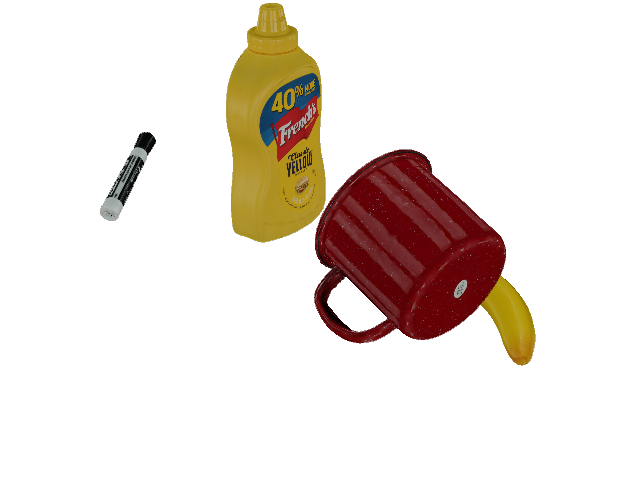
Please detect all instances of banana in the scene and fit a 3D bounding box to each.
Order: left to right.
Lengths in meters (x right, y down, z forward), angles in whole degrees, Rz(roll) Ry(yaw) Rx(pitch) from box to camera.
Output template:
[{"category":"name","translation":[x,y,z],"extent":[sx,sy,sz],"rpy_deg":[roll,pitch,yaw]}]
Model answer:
[{"category":"banana","translation":[0.171,0.064,1.115],"extent":[0.069,0.037,0.198],"rpy_deg":[-38,40,-12]}]

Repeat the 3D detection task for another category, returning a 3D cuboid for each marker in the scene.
[{"category":"marker","translation":[-0.193,-0.068,1.077],"extent":[0.020,0.121,0.020],"rpy_deg":[9,-43,8]}]

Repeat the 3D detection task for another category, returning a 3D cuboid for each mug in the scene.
[{"category":"mug","translation":[0.048,0.014,0.645],"extent":[0.082,0.117,0.093],"rpy_deg":[46,-4,32]}]

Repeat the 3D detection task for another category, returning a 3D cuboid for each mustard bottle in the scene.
[{"category":"mustard bottle","translation":[-0.037,-0.101,0.885],"extent":[0.058,0.192,0.096],"rpy_deg":[20,35,35]}]

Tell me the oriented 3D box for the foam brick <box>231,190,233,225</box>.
[{"category":"foam brick","translation":[-0.070,-0.048,1.348],"extent":[0.078,0.053,0.051],"rpy_deg":[6,28,9]}]
